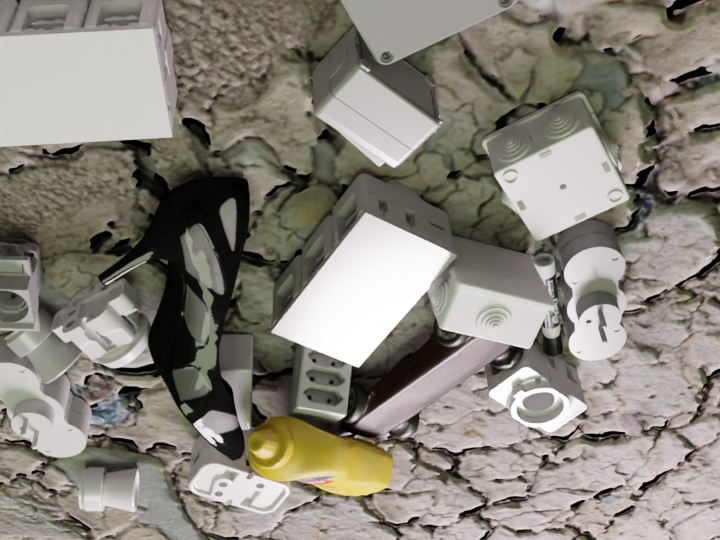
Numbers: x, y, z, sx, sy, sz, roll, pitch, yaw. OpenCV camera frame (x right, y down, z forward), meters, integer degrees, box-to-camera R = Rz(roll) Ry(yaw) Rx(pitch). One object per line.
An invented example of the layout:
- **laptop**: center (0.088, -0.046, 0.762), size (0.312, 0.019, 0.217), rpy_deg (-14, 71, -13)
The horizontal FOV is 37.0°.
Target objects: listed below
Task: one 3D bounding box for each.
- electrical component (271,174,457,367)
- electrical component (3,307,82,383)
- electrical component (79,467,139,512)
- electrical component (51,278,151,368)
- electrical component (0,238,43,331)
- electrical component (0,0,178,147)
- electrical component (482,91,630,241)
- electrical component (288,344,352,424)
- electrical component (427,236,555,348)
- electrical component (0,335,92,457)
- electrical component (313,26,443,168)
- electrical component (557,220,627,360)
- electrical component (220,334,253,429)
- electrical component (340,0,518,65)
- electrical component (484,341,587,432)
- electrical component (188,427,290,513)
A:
- **electrical component**: center (0.000, 0.000, 0.906), size (0.089, 0.061, 0.150), rpy_deg (24, 126, -23)
- **electrical component**: center (-0.281, 0.066, 0.951), size (0.045, 0.045, 0.055), rpy_deg (-33, 108, 23)
- **electrical component**: center (-0.256, 0.224, 1.100), size (0.055, 0.045, 0.045), rpy_deg (2, 131, -5)
- **electrical component**: center (-0.219, 0.048, 0.939), size (0.078, 0.058, 0.057), rpy_deg (-25, 125, 18)
- **electrical component**: center (-0.290, 0.012, 0.897), size (0.042, 0.063, 0.081), rpy_deg (3, 131, -5)
- **electrical component**: center (-0.212, -0.144, 0.765), size (0.150, 0.061, 0.089), rpy_deg (-3, 132, -1)
- **electrical component**: center (0.157, -0.080, 0.855), size (0.100, 0.048, 0.099), rpy_deg (-25, 128, 17)
- **electrical component**: center (-0.042, 0.108, 1.003), size (0.047, 0.065, 0.076), rpy_deg (11, 159, -13)
- **electrical component**: center (0.105, 0.018, 0.906), size (0.100, 0.099, 0.048), rpy_deg (13, 117, -15)
- **electrical component**: center (-0.300, 0.130, 0.995), size (0.052, 0.073, 0.138), rpy_deg (-16, 131, 10)
- **electrical component**: center (0.015, -0.122, 0.798), size (0.096, 0.061, 0.061), rpy_deg (31, 123, -27)
- **electrical component**: center (0.206, 0.031, 0.939), size (0.052, 0.073, 0.138), rpy_deg (-9, 131, 5)
- **electrical component**: center (-0.138, 0.104, 0.999), size (0.076, 0.047, 0.083), rpy_deg (2, 131, -5)
- **electrical component**: center (0.036, -0.211, 0.725), size (0.109, 0.056, 0.108), rpy_deg (-22, 129, 16)
- **electrical component**: center (0.166, 0.110, 1.018), size (0.089, 0.055, 0.050), rpy_deg (33, 122, -28)
- **electrical component**: center (-0.119, 0.195, 1.073), size (0.095, 0.059, 0.053), rpy_deg (22, 127, -21)
